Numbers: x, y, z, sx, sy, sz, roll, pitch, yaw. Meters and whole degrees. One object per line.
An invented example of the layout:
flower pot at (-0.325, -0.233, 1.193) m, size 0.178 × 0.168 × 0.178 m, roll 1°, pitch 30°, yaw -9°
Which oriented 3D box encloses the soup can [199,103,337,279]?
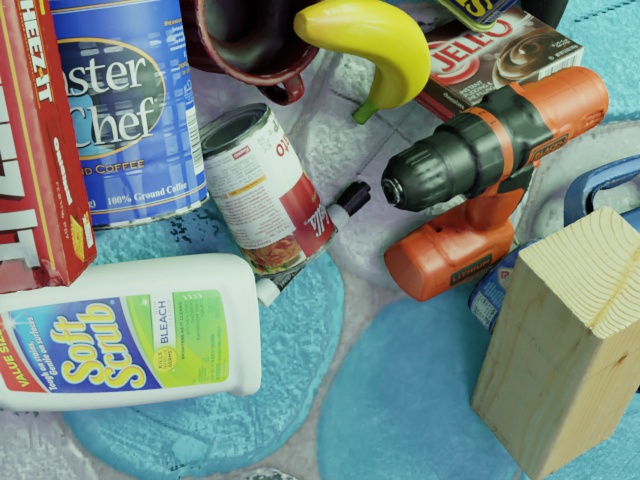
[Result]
soup can at (-0.041, -0.034, 0.730) m, size 0.068 × 0.069 × 0.102 m, roll -38°, pitch 115°, yaw -19°

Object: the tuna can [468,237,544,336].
tuna can at (0.160, 0.038, 0.856) m, size 0.086 × 0.034 × 0.086 m, roll -32°, pitch 155°, yaw -17°

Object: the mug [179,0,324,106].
mug at (-0.048, -0.139, 0.696) m, size 0.093 × 0.082 × 0.117 m, roll -42°, pitch 117°, yaw -17°

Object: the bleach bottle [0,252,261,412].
bleach bottle at (-0.164, 0.071, 0.685) m, size 0.250 × 0.068 × 0.102 m, roll -8°, pitch 103°, yaw -26°

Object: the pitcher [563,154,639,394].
pitcher at (0.314, 0.008, 0.917) m, size 0.242 × 0.145 × 0.149 m, roll -22°, pitch 137°, yaw -29°

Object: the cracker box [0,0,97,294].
cracker box at (-0.241, -0.046, 0.556) m, size 0.214 × 0.072 × 0.164 m, roll -7°, pitch 105°, yaw 4°

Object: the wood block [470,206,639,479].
wood block at (0.192, 0.086, 0.819) m, size 0.090 × 0.090 × 0.206 m, roll -25°, pitch 147°, yaw -23°

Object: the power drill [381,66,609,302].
power drill at (0.104, -0.030, 0.755) m, size 0.184 × 0.188 × 0.057 m, roll -25°, pitch 68°, yaw -25°

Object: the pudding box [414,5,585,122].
pudding box at (0.123, -0.129, 0.791) m, size 0.113 × 0.090 × 0.039 m, roll -27°, pitch 140°, yaw -24°

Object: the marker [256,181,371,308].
marker at (-0.005, 0.001, 0.787) m, size 0.121 × 0.020 × 0.020 m, roll -46°, pitch 119°, yaw -15°

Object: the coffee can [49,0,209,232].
coffee can at (-0.128, -0.086, 0.649) m, size 0.102 × 0.103 × 0.140 m, roll -15°, pitch 107°, yaw -27°

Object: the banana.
banana at (0.037, -0.120, 0.699) m, size 0.069 × 0.037 × 0.197 m, roll -40°, pitch 162°, yaw 3°

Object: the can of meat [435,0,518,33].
can of meat at (0.112, -0.210, 0.754) m, size 0.102 × 0.084 × 0.057 m, roll 36°, pitch 53°, yaw -13°
